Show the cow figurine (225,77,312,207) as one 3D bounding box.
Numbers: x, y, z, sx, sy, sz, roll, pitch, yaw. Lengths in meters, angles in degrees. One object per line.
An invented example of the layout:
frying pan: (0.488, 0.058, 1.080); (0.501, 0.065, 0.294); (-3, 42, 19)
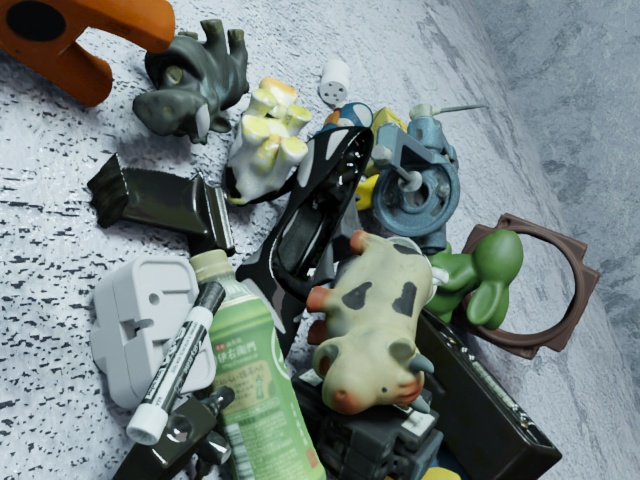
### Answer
cow figurine: (-0.058, -0.105, 0.571); (0.068, 0.098, 0.167); (24, 34, -15)

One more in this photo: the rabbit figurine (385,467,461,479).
rabbit figurine: (0.052, 0.296, 0.453); (0.173, 0.122, 0.162); (-16, 92, -45)

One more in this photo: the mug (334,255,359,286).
mug: (0.064, 0.078, 0.608); (0.080, 0.110, 0.107); (37, 53, -43)

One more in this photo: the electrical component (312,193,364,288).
electrical component: (0.011, 0.001, 0.605); (0.047, 0.075, 0.119); (29, 42, -43)

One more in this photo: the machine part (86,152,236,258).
machine part: (-0.126, -0.026, 0.457); (0.138, 0.039, 0.084); (18, 59, -52)

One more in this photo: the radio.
radio: (0.161, 0.173, 0.617); (0.131, 0.073, 0.230); (33, 15, -43)

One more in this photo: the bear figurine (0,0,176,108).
bear figurine: (-0.203, -0.224, 0.410); (0.132, 0.120, 0.196); (22, 46, -53)

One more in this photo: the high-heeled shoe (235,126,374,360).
high-heeled shoe: (-0.001, -0.002, 0.519); (0.086, 0.145, 0.249); (36, 39, -42)

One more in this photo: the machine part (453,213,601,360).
machine part: (0.317, 0.072, 0.857); (0.202, 0.201, 0.087); (26, 11, 25)

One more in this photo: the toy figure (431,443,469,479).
toy figure: (0.141, 0.263, 0.609); (0.180, 0.082, 0.089); (33, 24, -33)

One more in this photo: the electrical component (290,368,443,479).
electrical component: (0.040, 0.162, 0.485); (0.115, 0.134, 0.058); (-16, 125, -55)

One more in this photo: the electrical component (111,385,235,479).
electrical component: (-0.097, 0.148, 0.353); (0.045, 0.078, 0.102); (44, 24, 10)

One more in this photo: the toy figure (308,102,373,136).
toy figure: (0.033, -0.159, 0.772); (0.064, 0.057, 0.154); (30, 35, 6)

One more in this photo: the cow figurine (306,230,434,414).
cow figurine: (0.053, 0.077, 0.487); (0.195, 0.127, 0.085); (-52, 147, -48)

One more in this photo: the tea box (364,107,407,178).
tea box: (0.134, -0.130, 0.887); (0.169, 0.068, 0.098); (27, 47, -47)

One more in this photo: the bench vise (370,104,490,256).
bench vise: (0.126, -0.099, 0.709); (0.240, 0.129, 0.223); (21, 78, -58)

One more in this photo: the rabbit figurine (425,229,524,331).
rabbit figurine: (0.214, 0.051, 0.780); (0.121, 0.170, 0.159); (17, 54, -50)

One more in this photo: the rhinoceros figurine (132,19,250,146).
rhinoceros figurine: (-0.118, -0.146, 0.501); (0.190, 0.073, 0.112); (-74, 165, -66)
